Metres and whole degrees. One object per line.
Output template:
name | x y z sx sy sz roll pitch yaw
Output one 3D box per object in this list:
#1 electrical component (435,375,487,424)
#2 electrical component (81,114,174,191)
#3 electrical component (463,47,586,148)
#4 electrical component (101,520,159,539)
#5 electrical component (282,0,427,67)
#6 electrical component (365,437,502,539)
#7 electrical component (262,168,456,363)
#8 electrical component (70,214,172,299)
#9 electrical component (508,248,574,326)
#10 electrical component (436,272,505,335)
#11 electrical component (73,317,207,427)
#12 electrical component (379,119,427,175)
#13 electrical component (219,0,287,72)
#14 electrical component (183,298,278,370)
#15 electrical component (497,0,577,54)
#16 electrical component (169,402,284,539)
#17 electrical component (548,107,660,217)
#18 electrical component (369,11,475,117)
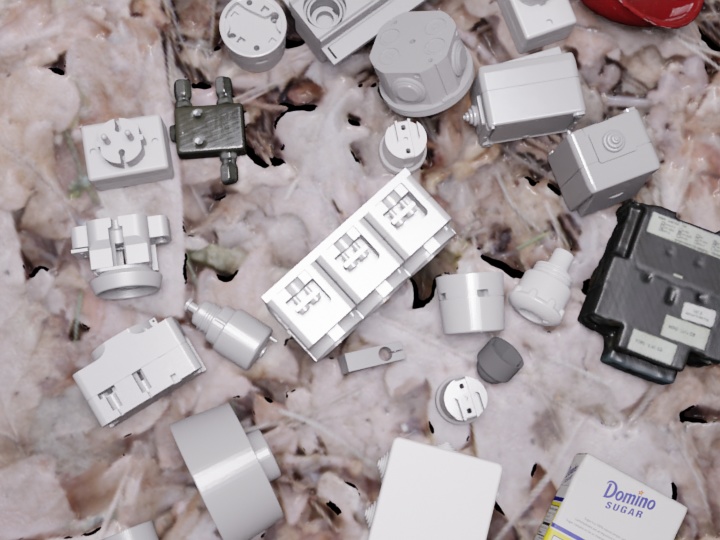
electrical component | 0.083 0.104 0.867 0.040 0.046 0.040 0 81 -2
electrical component | -0.192 -0.100 0.875 0.066 0.076 0.047 -10 82 -3
electrical component | 0.132 -0.144 0.899 0.096 0.061 0.061 -10 82 -3
electrical component | -0.170 0.242 0.840 0.043 0.043 0.081 -21 83 -5
electrical component | 0.003 -0.233 0.908 0.121 0.063 0.078 -37 84 -7
electrical component | 0.058 0.185 0.852 0.100 0.048 0.099 15 81 1
electrical component | 0.000 0.000 0.859 0.150 0.089 0.061 -42 85 -7
electrical component | -0.191 -0.009 0.872 0.078 0.058 0.057 -8 79 -3
electrical component | 0.155 0.012 0.885 0.048 0.048 0.062 30 75 3
electrical component | 0.091 0.028 0.876 0.055 0.055 0.047 -4 85 -2
electrical component | -0.177 0.079 0.861 0.089 0.050 0.055 -31 84 -6
electrical component | 0.037 -0.103 0.898 0.040 0.046 0.040 0 81 -2
electrical component | -0.089 -0.198 0.908 0.055 0.047 0.055 0 81 -2
electrical component | -0.108 0.048 0.873 0.078 0.040 0.040 32 82 3
electrical component | 0.147 -0.239 0.907 0.047 0.075 0.083 -20 82 -4
electrical component | -0.096 0.154 0.827 0.060 0.108 0.108 -26 83 -11
electrical component | 0.200 -0.086 0.874 0.062 0.096 0.061 -21 83 -4
electrical component | 0.050 -0.169 0.878 0.080 0.051 0.080 -11 54 15
